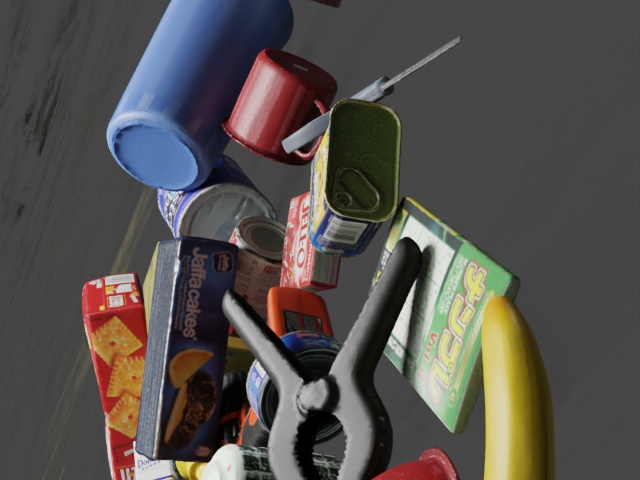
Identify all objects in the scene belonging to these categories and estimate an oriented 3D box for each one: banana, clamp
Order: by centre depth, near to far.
[{"bbox_3d":[0.103,0.125,0.595,0.070,0.037,0.198,-18,62,64],"label":"banana"},{"bbox_3d":[-0.004,0.108,0.744,0.165,0.036,0.210,-11,66,31],"label":"clamp"}]

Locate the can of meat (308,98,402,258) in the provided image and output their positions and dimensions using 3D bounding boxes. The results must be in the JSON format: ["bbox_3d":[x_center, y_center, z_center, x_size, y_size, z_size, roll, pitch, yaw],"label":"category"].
[{"bbox_3d":[0.024,-0.046,0.841,0.084,0.057,0.102,119,157,-64],"label":"can of meat"}]

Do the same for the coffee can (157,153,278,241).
[{"bbox_3d":[-0.110,-0.029,1.122,0.140,0.102,0.103,-131,56,-65],"label":"coffee can"}]

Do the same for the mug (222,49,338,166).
[{"bbox_3d":[-0.028,-0.121,1.000,0.117,0.093,0.082,45,118,40],"label":"mug"}]

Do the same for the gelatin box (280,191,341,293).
[{"bbox_3d":[-0.006,0.001,0.944,0.073,0.030,0.089,163,116,-66],"label":"gelatin box"}]

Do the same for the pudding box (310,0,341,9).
[{"bbox_3d":[-0.026,-0.277,1.064,0.113,0.090,0.039,-109,35,-52],"label":"pudding box"}]

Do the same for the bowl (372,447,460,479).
[{"bbox_3d":[0.042,0.204,0.636,0.162,0.055,0.162,-174,90,-80],"label":"bowl"}]

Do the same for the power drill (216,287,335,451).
[{"bbox_3d":[-0.046,0.135,0.938,0.184,0.057,0.188,-105,31,-52],"label":"power drill"}]

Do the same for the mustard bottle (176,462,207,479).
[{"bbox_3d":[-0.127,0.190,1.105,0.192,0.058,0.096,-117,34,-58],"label":"mustard bottle"}]

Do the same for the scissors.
[{"bbox_3d":[0.031,-0.111,0.860,0.016,0.096,0.202,58,157,-5],"label":"scissors"}]

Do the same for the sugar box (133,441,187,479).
[{"bbox_3d":[-0.154,0.293,1.091,0.176,0.048,0.093,-104,0,-51],"label":"sugar box"}]

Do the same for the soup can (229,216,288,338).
[{"bbox_3d":[-0.067,0.036,1.028,0.068,0.068,0.102,-105,34,-49],"label":"soup can"}]

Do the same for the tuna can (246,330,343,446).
[{"bbox_3d":[-0.011,0.115,0.820,0.034,0.086,0.086,-134,59,-64],"label":"tuna can"}]

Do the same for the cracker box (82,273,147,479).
[{"bbox_3d":[-0.226,0.161,1.242,0.164,0.072,0.214,-138,41,-73],"label":"cracker box"}]

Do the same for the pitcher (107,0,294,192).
[{"bbox_3d":[-0.126,-0.162,1.104,0.145,0.149,0.242,-5,45,31],"label":"pitcher"}]
